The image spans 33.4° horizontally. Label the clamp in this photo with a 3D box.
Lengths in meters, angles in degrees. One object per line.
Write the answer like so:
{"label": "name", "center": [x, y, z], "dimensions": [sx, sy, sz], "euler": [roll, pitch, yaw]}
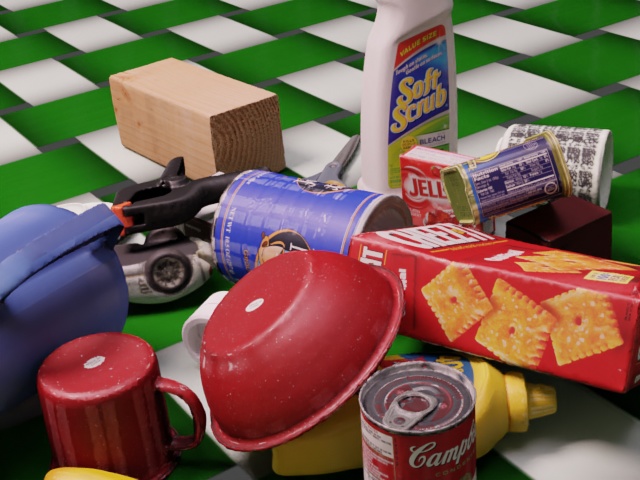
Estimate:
{"label": "clamp", "center": [-0.122, -0.041, 0.977], "dimensions": [0.120, 0.039, 0.171], "euler": [0, 22, 24]}

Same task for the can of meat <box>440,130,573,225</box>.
{"label": "can of meat", "center": [0.153, -0.049, 0.894], "dimensions": [0.084, 0.057, 0.102], "euler": [-19, 1, -2]}

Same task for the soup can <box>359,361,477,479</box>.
{"label": "soup can", "center": [0.060, 0.133, 0.638], "dimensions": [0.068, 0.102, 0.068], "euler": [-4, 28, 2]}

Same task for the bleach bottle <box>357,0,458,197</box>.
{"label": "bleach bottle", "center": [0.080, -0.157, 1.022], "dimensions": [0.102, 0.251, 0.068], "euler": [-12, 29, -13]}

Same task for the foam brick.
{"label": "foam brick", "center": [0.205, 0.002, 0.914], "dimensions": [0.078, 0.053, 0.051], "euler": [-21, 32, -28]}

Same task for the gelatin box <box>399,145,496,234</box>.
{"label": "gelatin box", "center": [0.118, -0.044, 0.992], "dimensions": [0.089, 0.073, 0.030], "euler": [16, 35, 34]}

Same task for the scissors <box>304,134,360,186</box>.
{"label": "scissors", "center": [-0.005, -0.069, 1.124], "dimensions": [0.096, 0.016, 0.201], "euler": [-3, 28, 4]}

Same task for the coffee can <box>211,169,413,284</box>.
{"label": "coffee can", "center": [-0.006, 0.001, 0.900], "dimensions": [0.140, 0.103, 0.102], "euler": [12, 33, 30]}

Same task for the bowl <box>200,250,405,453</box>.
{"label": "bowl", "center": [-0.025, 0.058, 0.698], "dimensions": [0.162, 0.055, 0.162], "euler": [-33, 25, 18]}

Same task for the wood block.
{"label": "wood block", "center": [-0.139, -0.131, 1.189], "dimensions": [0.090, 0.090, 0.206], "euler": [-25, 33, -32]}

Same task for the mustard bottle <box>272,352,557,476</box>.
{"label": "mustard bottle", "center": [0.063, 0.114, 0.723], "dimensions": [0.191, 0.058, 0.096], "euler": [-3, 25, 3]}

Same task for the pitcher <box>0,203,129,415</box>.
{"label": "pitcher", "center": [-0.238, 0.059, 0.734], "dimensions": [0.145, 0.149, 0.242], "euler": [7, 17, 17]}

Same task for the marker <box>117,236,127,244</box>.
{"label": "marker", "center": [-0.205, 0.004, 1.019], "dimensions": [0.020, 0.020, 0.121], "euler": [5, 30, 19]}

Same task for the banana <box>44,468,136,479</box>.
{"label": "banana", "center": [-0.094, 0.178, 0.636], "dimensions": [0.069, 0.037, 0.198], "euler": [11, 8, -41]}

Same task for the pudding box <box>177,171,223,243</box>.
{"label": "pudding box", "center": [-0.092, -0.024, 1.033], "dimensions": [0.114, 0.039, 0.089], "euler": [22, 37, 38]}

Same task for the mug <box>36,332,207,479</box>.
{"label": "mug", "center": [-0.134, 0.117, 0.726], "dimensions": [0.117, 0.081, 0.093], "euler": [2, 29, 14]}

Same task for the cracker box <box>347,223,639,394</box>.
{"label": "cracker box", "center": [0.147, 0.040, 0.775], "dimensions": [0.214, 0.072, 0.163], "euler": [14, 10, 31]}
